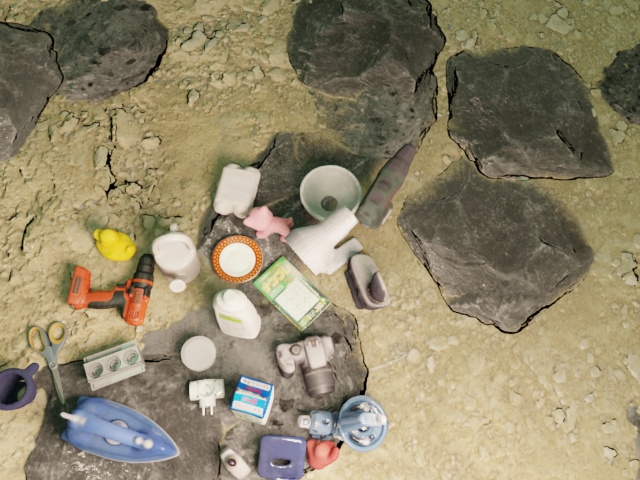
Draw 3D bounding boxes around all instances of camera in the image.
[{"bbox_3d":[-0.025,0.303,1.355,0.143,0.101,0.137,-12,70,-10],"label":"camera"}]

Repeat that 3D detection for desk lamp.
[{"bbox_3d":[0.013,0.005,1.417,0.203,0.213,0.118,-37,76,-18],"label":"desk lamp"}]

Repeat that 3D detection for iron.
[{"bbox_3d":[-0.435,0.421,1.245,0.258,0.141,0.119,17,68,2],"label":"iron"}]

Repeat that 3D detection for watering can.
[{"bbox_3d":[-0.345,0.038,1.378,0.101,0.194,0.172,-28,73,-15],"label":"watering can"}]

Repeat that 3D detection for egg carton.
[{"bbox_3d":[-0.222,-0.132,1.526,0.107,0.069,0.150,10,68,-1],"label":"egg carton"}]

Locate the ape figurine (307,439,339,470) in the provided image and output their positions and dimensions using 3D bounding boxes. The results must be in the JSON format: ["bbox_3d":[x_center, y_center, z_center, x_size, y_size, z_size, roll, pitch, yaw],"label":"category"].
[{"bbox_3d":[0.004,0.479,1.292,0.077,0.092,0.076,36,70,9],"label":"ape figurine"}]

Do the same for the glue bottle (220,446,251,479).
[{"bbox_3d":[-0.186,0.478,1.230,0.037,0.173,0.078,-41,77,-18],"label":"glue bottle"}]

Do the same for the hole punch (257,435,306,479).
[{"bbox_3d":[-0.083,0.488,1.281,0.108,0.091,0.101,5,68,-4],"label":"hole punch"}]

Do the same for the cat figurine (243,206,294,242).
[{"bbox_3d":[-0.130,-0.049,1.476,0.128,0.118,0.067,5,68,-3],"label":"cat figurine"}]

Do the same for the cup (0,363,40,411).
[{"bbox_3d":[-0.667,0.329,1.284,0.091,0.095,0.118,36,69,9],"label":"cup"}]

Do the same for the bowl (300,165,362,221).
[{"bbox_3d":[0.027,-0.113,1.540,0.167,0.075,0.167,2,68,-5],"label":"bowl"}]

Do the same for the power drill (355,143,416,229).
[{"bbox_3d":[0.162,-0.120,1.484,0.075,0.208,0.230,31,69,7],"label":"power drill"}]

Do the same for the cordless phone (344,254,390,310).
[{"bbox_3d":[0.127,0.089,1.410,0.094,0.185,0.147,-20,71,-13],"label":"cordless phone"}]

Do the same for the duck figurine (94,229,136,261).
[{"bbox_3d":[-0.517,0.005,1.433,0.104,0.086,0.077,24,68,4],"label":"duck figurine"}]

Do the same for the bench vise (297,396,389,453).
[{"bbox_3d":[0.062,0.412,1.256,0.207,0.220,0.121,-14,70,-11],"label":"bench vise"}]
